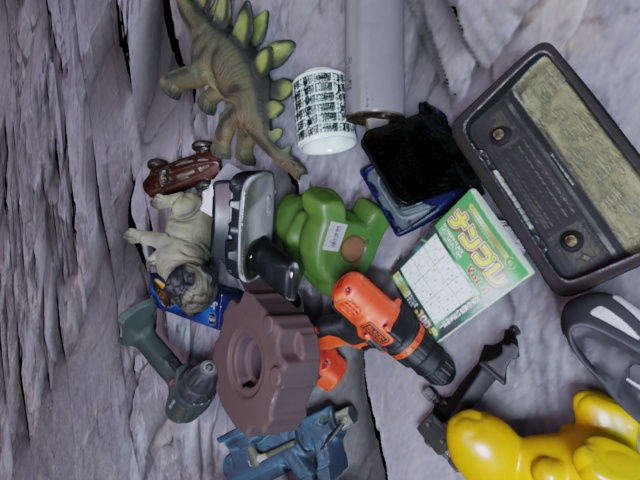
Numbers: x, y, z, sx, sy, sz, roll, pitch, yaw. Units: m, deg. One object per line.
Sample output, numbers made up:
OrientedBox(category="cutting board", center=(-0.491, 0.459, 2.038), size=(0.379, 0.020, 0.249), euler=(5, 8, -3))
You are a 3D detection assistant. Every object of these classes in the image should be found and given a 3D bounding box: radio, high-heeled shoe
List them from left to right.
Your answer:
OrientedBox(category="radio", center=(0.242, -0.066, 0.538), size=(0.131, 0.073, 0.230), euler=(-39, 65, 32))
OrientedBox(category="high-heeled shoe", center=(0.300, 0.147, 0.441), size=(0.086, 0.145, 0.249), euler=(-48, 59, 29))

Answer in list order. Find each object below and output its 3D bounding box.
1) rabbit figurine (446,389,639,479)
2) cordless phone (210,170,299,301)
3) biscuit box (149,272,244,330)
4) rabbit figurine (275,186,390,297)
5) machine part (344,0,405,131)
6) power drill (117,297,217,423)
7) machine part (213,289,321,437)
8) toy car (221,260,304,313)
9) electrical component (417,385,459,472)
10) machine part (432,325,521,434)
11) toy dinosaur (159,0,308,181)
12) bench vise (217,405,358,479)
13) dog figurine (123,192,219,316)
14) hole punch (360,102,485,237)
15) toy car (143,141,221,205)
OrientedBox(category="rabbit figurine", center=(0.210, 0.218, 0.528), size=(0.173, 0.122, 0.162), euler=(9, 124, 16))
OrientedBox(category="cordless phone", center=(-0.070, -0.009, 0.674), size=(0.184, 0.089, 0.146), euler=(29, 116, 60))
OrientedBox(category="biscuit box", center=(-0.211, 0.100, 0.915), size=(0.203, 0.059, 0.062), euler=(10, 95, 39))
OrientedBox(category="rabbit figurine", center=(-0.002, -0.002, 0.734), size=(0.170, 0.121, 0.159), euler=(32, 117, 54))
OrientedBox(category="machine part", center=(0.068, -0.235, 0.681), size=(0.079, 0.079, 0.243), euler=(0, 89, 39))
OrientedBox(category="power drill", center=(-0.244, 0.193, 0.882), size=(0.207, 0.086, 0.231), euler=(41, 140, 16))
OrientedBox(category="machine part", center=(-0.073, 0.150, 0.661), size=(0.179, 0.056, 0.179), euler=(-8, 80, 53))
OrientedBox(category="toy car", center=(-0.089, 0.056, 0.821), size=(0.073, 0.056, 0.202), euler=(-41, 66, 24))
OrientedBox(category="electrical component", center=(0.148, 0.223, 0.643), size=(0.094, 0.021, 0.063), euler=(49, 118, 28))
OrientedBox(category="machine part", center=(0.172, 0.156, 0.588), size=(0.039, 0.084, 0.138), euler=(34, 109, 7))
OrientedBox(category="toy dinosaur", center=(-0.150, -0.282, 0.851), size=(0.198, 0.105, 0.471), euler=(-45, 72, 21))
OrientedBox(category="bench vise", center=(-0.067, 0.237, 0.760), size=(0.223, 0.129, 0.240), euler=(-36, 71, 30))
OrientedBox(category="dog figurine", center=(-0.195, 0.015, 0.860), size=(0.191, 0.121, 0.172), euler=(33, 83, 35))
OrientedBox(category="hole punch", center=(0.114, -0.078, 0.639), size=(0.092, 0.116, 0.142), euler=(92, 155, -61))
OrientedBox(category="toy car", center=(-0.251, -0.116, 0.960), size=(0.202, 0.053, 0.089), euler=(-10, 79, 40))
